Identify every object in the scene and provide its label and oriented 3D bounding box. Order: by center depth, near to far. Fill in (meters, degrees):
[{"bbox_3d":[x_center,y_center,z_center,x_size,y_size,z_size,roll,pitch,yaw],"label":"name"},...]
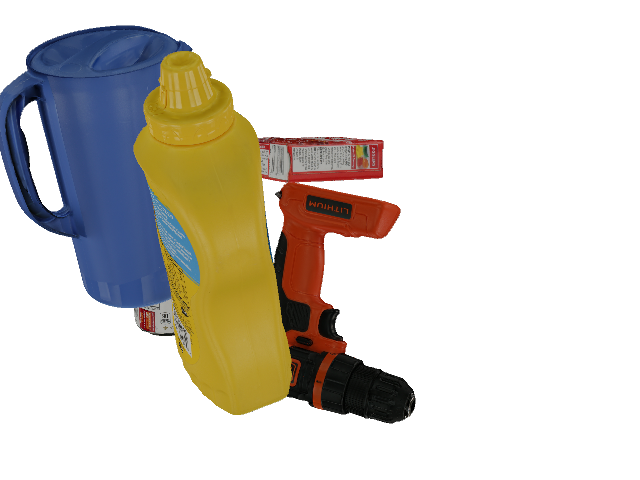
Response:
[{"bbox_3d":[-0.055,-0.008,0.535,0.058,0.191,0.096,-18,42,-14],"label":"mustard bottle"},{"bbox_3d":[-0.006,-0.060,0.767,0.073,0.030,0.089,-3,8,-22],"label":"gelatin box"},{"bbox_3d":[0.011,0.052,0.924,0.185,0.187,0.057,14,0,20],"label":"power drill"},{"bbox_3d":[-0.188,-0.061,0.964,0.149,0.243,0.145,0,29,6],"label":"pitcher"},{"bbox_3d":[-0.163,0.041,1.120,0.068,0.102,0.068,2,25,-1],"label":"soup can"}]
